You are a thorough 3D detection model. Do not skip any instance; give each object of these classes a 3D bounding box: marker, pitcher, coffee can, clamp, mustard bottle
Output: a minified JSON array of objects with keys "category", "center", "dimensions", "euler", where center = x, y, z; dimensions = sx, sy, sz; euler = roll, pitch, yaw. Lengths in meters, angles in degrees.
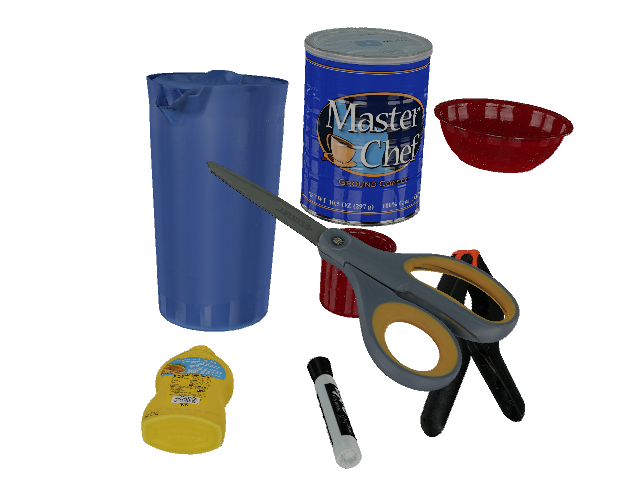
[{"category":"marker","center":[0.009,0.126,0.809],"dimensions":[0.020,0.020,0.121],"euler":[0,29,-12]},{"category":"pitcher","center":[-0.095,-0.043,1.038],"dimensions":[0.149,0.243,0.145],"euler":[-2,15,-16]},{"category":"coffee can","center":[0.036,-0.095,0.879],"dimensions":[0.103,0.140,0.103],"euler":[2,23,-1]},{"category":"clamp","center":[0.130,0.097,0.975],"dimensions":[0.120,0.171,0.039],"euler":[-13,3,-41]},{"category":"mustard bottle","center":[-0.157,0.184,1.310],"dimensions":[0.096,0.058,0.191],"euler":[2,25,1]}]

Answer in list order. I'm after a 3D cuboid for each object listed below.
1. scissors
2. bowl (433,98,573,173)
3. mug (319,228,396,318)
[{"category":"scissors","center":[0.009,0.019,0.588],"dimensions":[0.202,0.096,0.016],"euler":[21,-40,10]},{"category":"bowl","center":[0.210,-0.119,1.248],"dimensions":[0.162,0.055,0.162],"euler":[4,23,-2]},{"category":"mug","center":[0.052,0.043,1.273],"dimensions":[0.117,0.081,0.093],"euler":[14,25,22]}]
